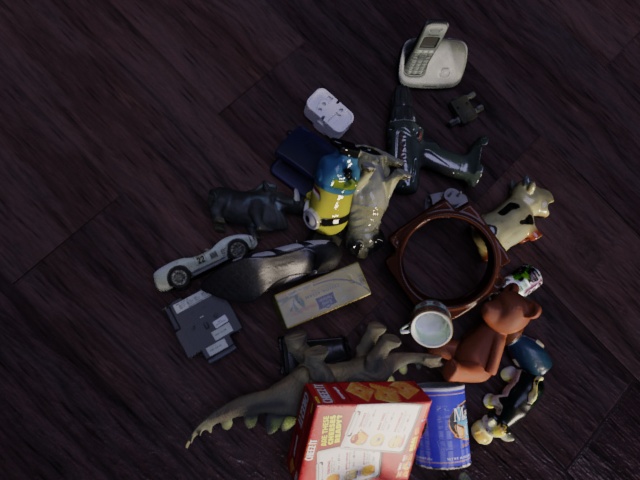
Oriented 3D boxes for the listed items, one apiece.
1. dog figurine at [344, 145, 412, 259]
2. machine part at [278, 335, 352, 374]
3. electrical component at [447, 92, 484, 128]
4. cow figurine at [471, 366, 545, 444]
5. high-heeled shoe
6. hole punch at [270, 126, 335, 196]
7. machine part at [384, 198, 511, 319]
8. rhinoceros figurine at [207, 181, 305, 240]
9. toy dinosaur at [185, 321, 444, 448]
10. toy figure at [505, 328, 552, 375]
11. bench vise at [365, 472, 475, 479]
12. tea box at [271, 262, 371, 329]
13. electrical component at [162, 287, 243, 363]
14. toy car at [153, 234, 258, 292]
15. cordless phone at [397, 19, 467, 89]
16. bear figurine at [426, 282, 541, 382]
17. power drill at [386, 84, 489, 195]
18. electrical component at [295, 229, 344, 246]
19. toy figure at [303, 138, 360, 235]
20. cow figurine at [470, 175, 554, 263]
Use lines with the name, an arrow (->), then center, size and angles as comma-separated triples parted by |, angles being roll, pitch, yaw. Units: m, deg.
dog figurine -> 0.083, -0.078, 1.061 | 0.121, 0.172, 0.190 | 14, 117, -9
machine part -> -0.009, 0.210, 1.019 | 0.139, 0.039, 0.084 | -3, 75, -8
electrical component -> 0.309, -0.282, 1.167 | 0.094, 0.021, 0.063 | -30, 86, -12
cow figurine -> 0.364, 0.324, 1.028 | 0.068, 0.098, 0.167 | 41, 76, -7
high-heeled shoe -> -0.085, 0.045, 0.985 | 0.249, 0.145, 0.086 | -7, 106, 11
hole punch -> -0.025, -0.161, 1.059 | 0.142, 0.092, 0.116 | 35, 73, 2
machine part -> 0.242, 0.037, 1.032 | 0.201, 0.087, 0.201 | -35, 87, 8
rhinoceros figurine -> -0.121, -0.061, 1.036 | 0.190, 0.073, 0.112 | 4, 71, -8
toy dinosaur -> -0.004, 0.263, 0.947 | 0.472, 0.105, 0.198 | -6, 105, -10
toy figure -> 0.393, 0.204, 1.076 | 0.064, 0.058, 0.154 | -40, 83, -19
bench vise -> 0.170, 0.480, 0.919 | 0.223, 0.240, 0.129 | -39, 45, 12
tea box -> -0.001, 0.106, 1.008 | 0.170, 0.098, 0.068 | -22, 84, -11
electrical component -> -0.209, 0.155, 0.985 | 0.115, 0.058, 0.134 | -27, 85, -11
toy car -> -0.209, 0.040, 0.996 | 0.202, 0.073, 0.056 | -26, 85, -13
cordless phone -> 0.244, -0.389, 1.093 | 0.147, 0.184, 0.088 | -1, 76, -9
bear figurine -> 0.309, 0.170, 1.006 | 0.132, 0.120, 0.195 | 15, 114, -21
power drill -> 0.238, -0.199, 1.111 | 0.207, 0.086, 0.232 | 12, 80, -11
electrical component -> -0.002, -0.002, 1.056 | 0.078, 0.045, 0.102 | 28, 78, -31
toy figure -> 0.027, -0.090, 0.970 | 0.089, 0.082, 0.180 | 20, 117, -5
cow figurine -> 0.398, -0.050, 1.111 | 0.195, 0.085, 0.127 | -28, 91, -12
